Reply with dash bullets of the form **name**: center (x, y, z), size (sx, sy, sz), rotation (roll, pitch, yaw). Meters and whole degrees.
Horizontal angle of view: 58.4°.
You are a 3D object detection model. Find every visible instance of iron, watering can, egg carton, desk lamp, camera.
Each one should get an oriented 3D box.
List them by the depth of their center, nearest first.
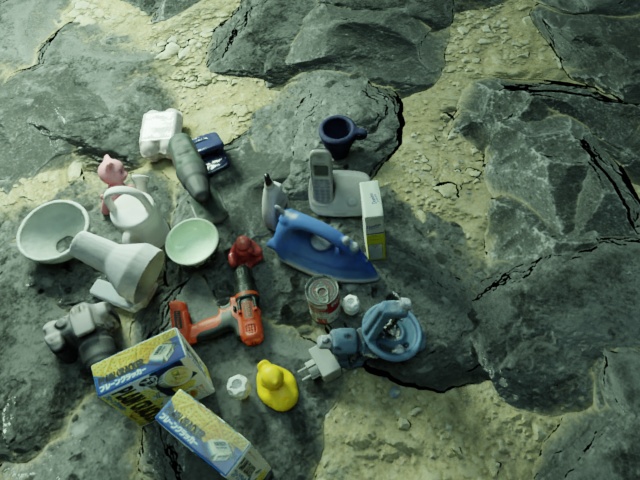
- **camera**: center (-0.482, 0.208, 1.176), size (0.143, 0.101, 0.136), rotation (-25, 60, -10)
- **desk lamp**: center (-0.412, 0.068, 1.188), size (0.203, 0.214, 0.118), rotation (17, 62, 15)
- **iron**: center (0.011, 0.004, 1.232), size (0.257, 0.141, 0.119), rotation (22, 63, 17)
- **watering can**: center (-0.415, -0.066, 1.280), size (0.101, 0.194, 0.172), rotation (-18, 59, -6)
- **egg carton**: center (-0.407, -0.272, 1.476), size (0.107, 0.069, 0.150), rotation (-5, 59, 2)

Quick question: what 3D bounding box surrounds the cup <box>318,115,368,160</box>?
- **cup**: center (0.058, -0.244, 1.405), size (0.117, 0.095, 0.091), rotation (4, 60, 8)

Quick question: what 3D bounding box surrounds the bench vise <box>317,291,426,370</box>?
- **bench vise**: center (0.103, 0.180, 1.073), size (0.207, 0.220, 0.121), rotation (-23, 60, -9)

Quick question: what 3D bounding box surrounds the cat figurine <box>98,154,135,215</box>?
- **cat figurine**: center (-0.500, -0.138, 1.375), size (0.067, 0.118, 0.128), rotation (3, 59, 7)

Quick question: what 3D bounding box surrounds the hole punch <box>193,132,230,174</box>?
- **hole punch**: center (-0.293, -0.224, 1.425), size (0.109, 0.091, 0.101), rotation (-25, 60, -10)

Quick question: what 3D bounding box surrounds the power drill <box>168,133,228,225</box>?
- **power drill**: center (-0.274, -0.124, 1.294), size (0.076, 0.209, 0.229), rotation (-24, 60, -9)

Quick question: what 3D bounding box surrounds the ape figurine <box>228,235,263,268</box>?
- **ape figurine**: center (-0.167, 0.023, 1.265), size (0.077, 0.092, 0.076), rotation (-1, 59, 4)

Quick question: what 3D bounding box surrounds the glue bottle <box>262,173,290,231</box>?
- **glue bottle**: center (-0.105, -0.095, 1.283), size (0.037, 0.173, 0.078), rotation (21, 63, 17)

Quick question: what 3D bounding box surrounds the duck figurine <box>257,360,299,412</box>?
- **duck figurine**: center (-0.087, 0.278, 1.109), size (0.077, 0.086, 0.104), rotation (-33, 62, -14)

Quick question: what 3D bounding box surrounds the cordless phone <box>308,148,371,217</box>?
- **cordless phone**: center (0.043, -0.134, 1.287), size (0.147, 0.185, 0.094), rotation (0, 59, 5)

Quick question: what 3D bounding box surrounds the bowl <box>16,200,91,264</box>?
- **bowl**: center (-0.605, -0.007, 1.331), size (0.167, 0.075, 0.167), rotation (-2, 59, 4)
